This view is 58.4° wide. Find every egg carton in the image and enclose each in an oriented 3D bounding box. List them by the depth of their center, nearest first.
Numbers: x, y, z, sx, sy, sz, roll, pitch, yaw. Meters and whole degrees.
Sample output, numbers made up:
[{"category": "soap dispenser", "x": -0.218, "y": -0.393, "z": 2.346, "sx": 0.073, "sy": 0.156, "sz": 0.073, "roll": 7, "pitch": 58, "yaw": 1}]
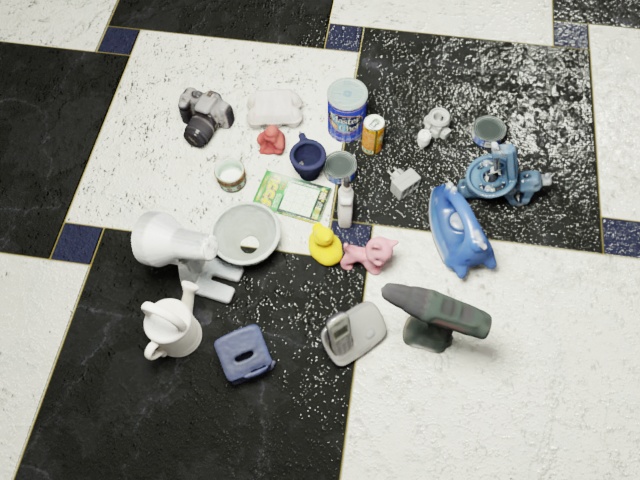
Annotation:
[{"category": "egg carton", "x": -0.121, "y": -0.348, "z": 1.531, "sx": 0.150, "sy": 0.069, "sz": 0.107, "roll": -3, "pitch": 64, "yaw": -1}]

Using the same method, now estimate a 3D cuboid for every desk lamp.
[{"category": "desk lamp", "x": -0.289, "y": 0.033, "z": 1.267, "sx": 0.203, "sy": 0.213, "sz": 0.118, "roll": 15, "pitch": 65, "yaw": 8}]

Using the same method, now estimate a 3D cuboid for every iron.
[{"category": "iron", "x": 0.324, "y": -0.049, "z": 1.339, "sx": 0.118, "sy": 0.141, "sz": 0.258, "roll": -17, "pitch": 65, "yaw": -7}]

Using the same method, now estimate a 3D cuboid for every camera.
[{"category": "camera", "x": -0.317, "y": -0.323, "z": 1.504, "sx": 0.143, "sy": 0.101, "sz": 0.137, "roll": 21, "pitch": 66, "yaw": 11}]

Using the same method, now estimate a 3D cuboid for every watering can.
[{"category": "watering can", "x": -0.317, "y": 0.168, "z": 1.212, "sx": 0.101, "sy": 0.194, "sz": 0.173, "roll": 5, "pitch": 64, "yaw": 3}]

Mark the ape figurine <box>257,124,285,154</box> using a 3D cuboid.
[{"category": "ape figurine", "x": -0.123, "y": -0.264, "z": 1.477, "sx": 0.076, "sy": 0.092, "sz": 0.077, "roll": -40, "pitch": 70, "yaw": -17}]

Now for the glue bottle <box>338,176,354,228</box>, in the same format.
[{"category": "glue bottle", "x": 0.061, "y": -0.098, "z": 1.349, "sx": 0.037, "sy": 0.173, "sz": 0.078, "roll": -1, "pitch": 64, "yaw": 1}]

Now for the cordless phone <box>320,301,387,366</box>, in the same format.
[{"category": "cordless phone", "x": 0.070, "y": 0.181, "z": 1.206, "sx": 0.148, "sy": 0.185, "sz": 0.094, "roll": -35, "pitch": 68, "yaw": -15}]

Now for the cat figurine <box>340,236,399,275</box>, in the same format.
[{"category": "cat figurine", "x": 0.113, "y": 0.026, "z": 1.318, "sx": 0.127, "sy": 0.118, "sz": 0.067, "roll": 7, "pitch": 64, "yaw": 5}]

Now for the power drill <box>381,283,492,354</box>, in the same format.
[{"category": "power drill", "x": 0.231, "y": 0.166, "z": 1.198, "sx": 0.229, "sy": 0.208, "sz": 0.076, "roll": 13, "pitch": 65, "yaw": 7}]

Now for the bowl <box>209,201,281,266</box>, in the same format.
[{"category": "bowl", "x": -0.174, "y": -0.004, "z": 1.361, "sx": 0.167, "sy": 0.075, "sz": 0.167, "roll": 0, "pitch": 64, "yaw": 1}]

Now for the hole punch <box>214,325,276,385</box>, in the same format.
[{"category": "hole punch", "x": -0.160, "y": 0.247, "z": 1.229, "sx": 0.109, "sy": 0.091, "sz": 0.101, "roll": -22, "pitch": 66, "yaw": -10}]

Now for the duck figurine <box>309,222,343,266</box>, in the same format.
[{"category": "duck figurine", "x": 0.012, "y": 0.005, "z": 1.348, "sx": 0.077, "sy": 0.086, "sz": 0.104, "roll": -27, "pitch": 66, "yaw": -11}]

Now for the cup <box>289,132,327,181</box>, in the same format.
[{"category": "cup", "x": -0.033, "y": -0.203, "z": 1.445, "sx": 0.092, "sy": 0.095, "sz": 0.117, "roll": -14, "pitch": 65, "yaw": -6}]

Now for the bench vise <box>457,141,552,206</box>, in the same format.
[{"category": "bench vise", "x": 0.443, "y": -0.170, "z": 1.353, "sx": 0.207, "sy": 0.220, "sz": 0.121, "roll": -13, "pitch": 64, "yaw": -5}]
